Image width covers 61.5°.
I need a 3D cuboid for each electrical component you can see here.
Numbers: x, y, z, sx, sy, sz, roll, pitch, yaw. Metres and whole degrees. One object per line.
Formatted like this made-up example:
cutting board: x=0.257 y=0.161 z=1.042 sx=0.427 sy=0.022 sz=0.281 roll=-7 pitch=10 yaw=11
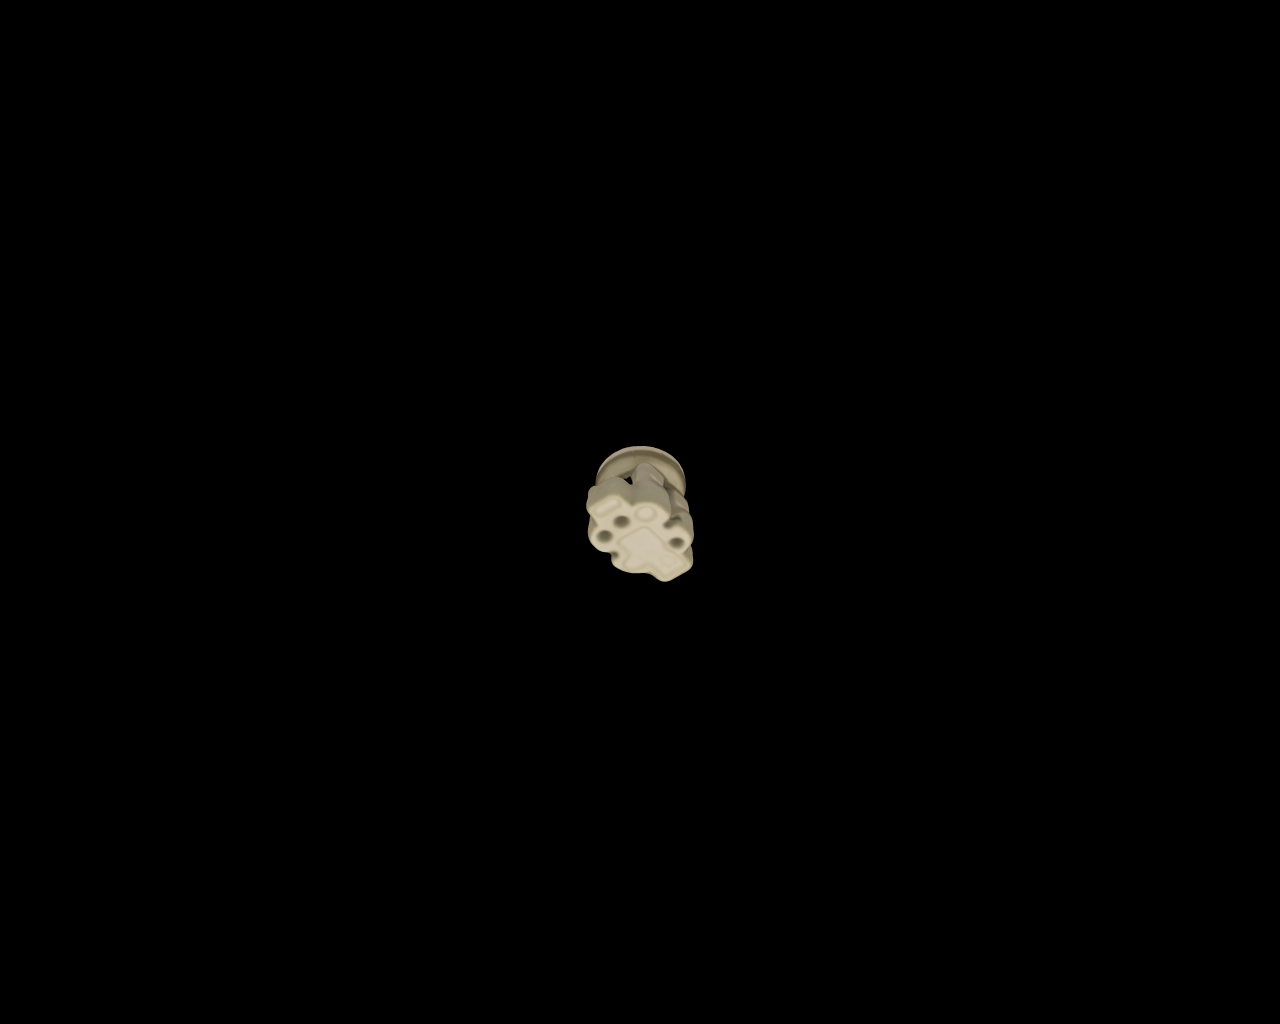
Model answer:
electrical component: x=0.001 y=-0.003 z=0.650 sx=0.058 sy=0.057 sz=0.078 roll=-30 pitch=-54 yaw=24
